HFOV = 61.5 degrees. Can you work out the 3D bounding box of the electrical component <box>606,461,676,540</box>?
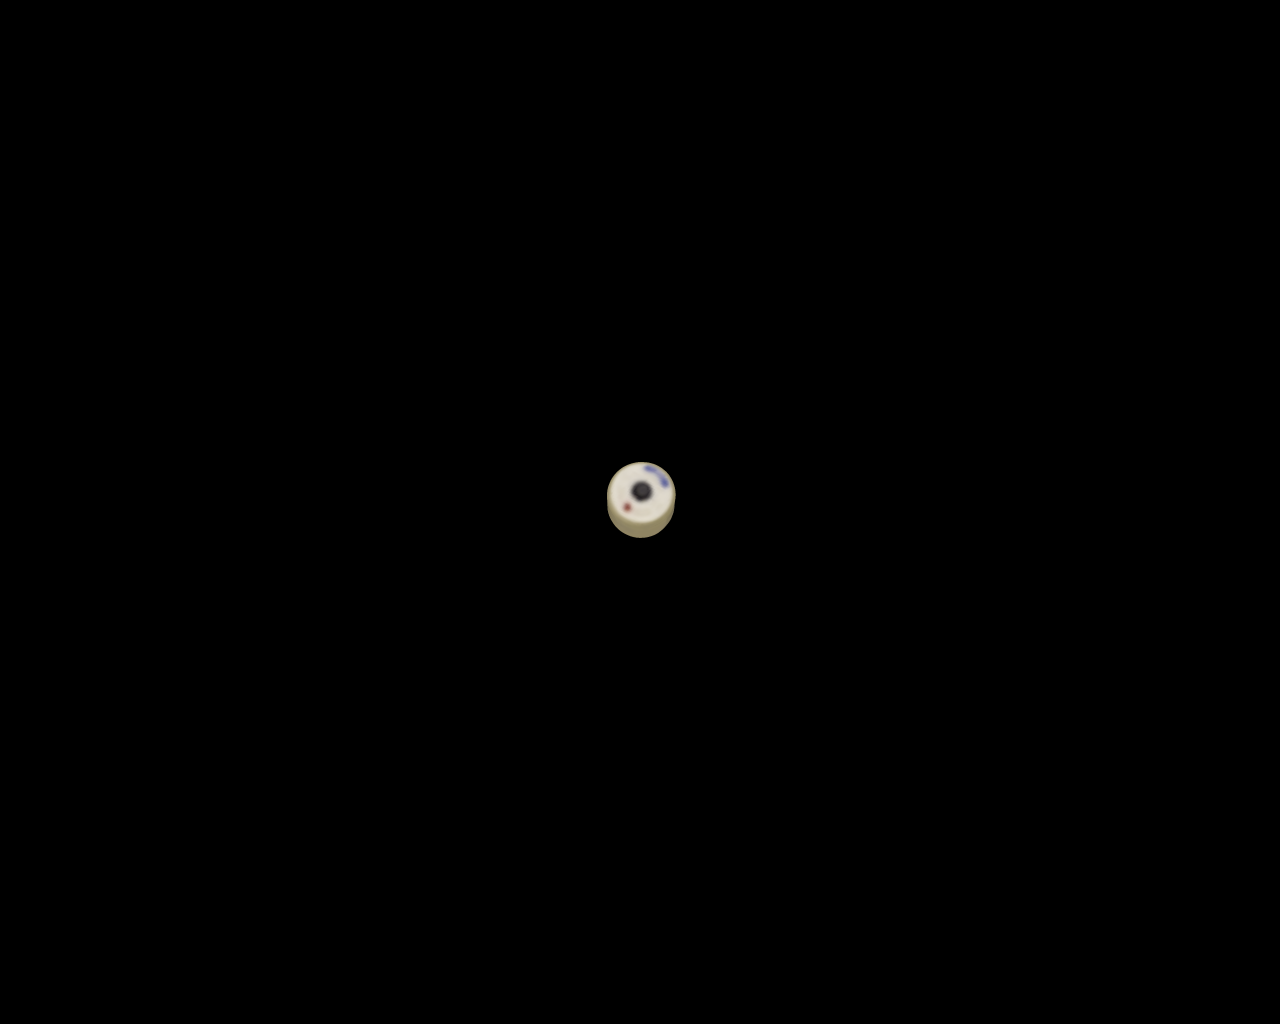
[{"bbox_3d":[0.001,-0.003,0.650,0.040,0.040,0.078,0,-16,0],"label":"electrical component"}]
